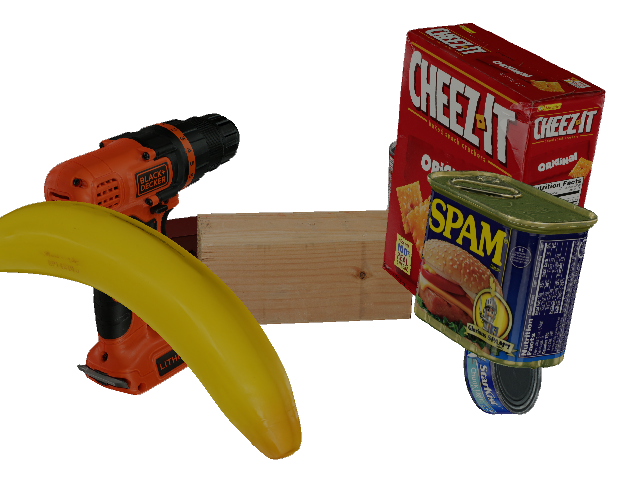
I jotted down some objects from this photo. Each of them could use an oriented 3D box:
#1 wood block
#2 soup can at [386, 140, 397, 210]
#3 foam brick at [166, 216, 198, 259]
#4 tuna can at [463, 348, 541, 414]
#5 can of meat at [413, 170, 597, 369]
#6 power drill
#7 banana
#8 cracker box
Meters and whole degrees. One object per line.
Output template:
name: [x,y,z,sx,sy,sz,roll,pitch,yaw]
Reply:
wood block: [-0.018,0.026,1.061,0.206,0.091,0.090,-1,19,-9]
soup can: [0.111,-0.060,1.257,0.068,0.102,0.068,2,27,-1]
foam brick: [-0.151,0.007,1.230,0.078,0.053,0.051,-9,28,-10]
tuna can: [0.168,0.117,0.981,0.034,0.086,0.085,-9,-6,40]
can of meat: [0.098,0.014,0.592,0.057,0.084,0.102,-3,20,-29]
power drill: [-0.123,0.006,0.800,0.057,0.188,0.184,14,26,33]
banana: [-0.085,0.028,0.492,0.198,0.070,0.037,24,12,19]
cracker box: [0.122,-0.039,0.820,0.072,0.214,0.164,-12,32,-26]
